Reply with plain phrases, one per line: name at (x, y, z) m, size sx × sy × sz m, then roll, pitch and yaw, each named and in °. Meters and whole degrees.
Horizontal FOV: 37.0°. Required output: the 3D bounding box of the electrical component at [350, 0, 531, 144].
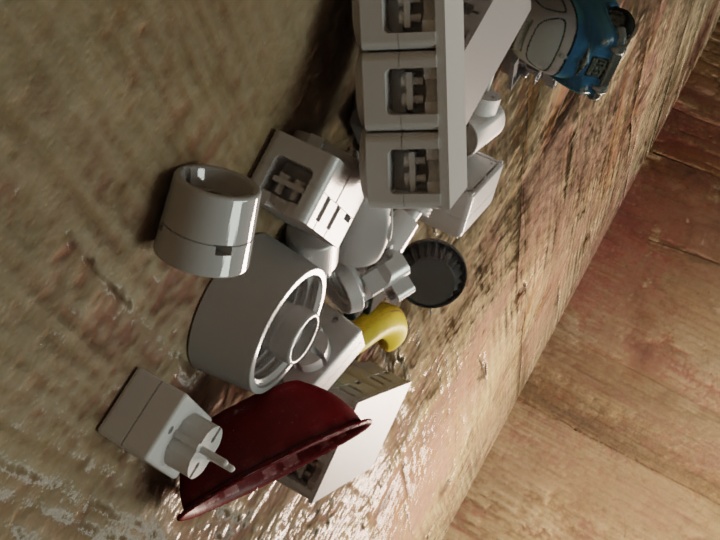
electrical component at (0.063, -0.165, 0.841) m, size 0.186 × 0.060 × 0.105 m, roll -61°, pitch 164°, yaw -10°

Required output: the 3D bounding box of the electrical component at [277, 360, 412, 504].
electrical component at (-0.020, 0.154, 1.079) m, size 0.105 × 0.060 × 0.186 m, roll -66°, pitch 164°, yaw 8°

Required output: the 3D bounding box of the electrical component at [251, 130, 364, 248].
electrical component at (-0.033, -0.057, 0.727) m, size 0.055 × 0.050 × 0.089 m, roll -63°, pitch 164°, yaw -3°

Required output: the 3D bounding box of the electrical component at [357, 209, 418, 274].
electrical component at (0.013, -0.015, 0.946) m, size 0.081 × 0.043 × 0.043 m, roll -58°, pitch 163°, yaw -18°

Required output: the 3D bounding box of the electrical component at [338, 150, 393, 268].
electrical component at (-0.001, -0.056, 0.821) m, size 0.077 × 0.044 × 0.079 m, roll 97°, pitch -10°, yaw -51°

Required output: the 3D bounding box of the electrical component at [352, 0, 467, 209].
electrical component at (0.033, -0.121, 0.710) m, size 0.089 × 0.062 × 0.150 m, roll -47°, pitch 136°, yaw -71°

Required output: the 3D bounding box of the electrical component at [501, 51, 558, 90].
electrical component at (0.188, -0.225, 1.131) m, size 0.081 × 0.064 × 0.042 m, roll -56°, pitch 163°, yaw -24°

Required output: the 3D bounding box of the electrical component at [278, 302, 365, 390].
electrical component at (-0.042, 0.066, 0.873) m, size 0.083 × 0.047 × 0.075 m, roll -49°, pitch 160°, yaw -15°

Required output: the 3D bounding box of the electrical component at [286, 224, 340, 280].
electrical component at (-0.036, -0.010, 0.809) m, size 0.040 × 0.040 × 0.078 m, roll -52°, pitch 161°, yaw -35°

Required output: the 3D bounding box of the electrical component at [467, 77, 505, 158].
electrical component at (0.114, -0.154, 1.046) m, size 0.077 × 0.043 × 0.079 m, roll -40°, pitch 152°, yaw -54°

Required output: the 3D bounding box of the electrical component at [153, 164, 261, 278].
electrical component at (-0.085, -0.029, 0.606) m, size 0.055 × 0.055 × 0.047 m, roll -32°, pitch 142°, yaw -61°

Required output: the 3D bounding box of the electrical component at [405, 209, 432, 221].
electrical component at (0.054, -0.067, 0.995) m, size 0.062 × 0.043 × 0.043 m, roll -62°, pitch 164°, yaw 1°

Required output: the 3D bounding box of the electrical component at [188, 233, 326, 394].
electrical component at (-0.064, 0.035, 0.755) m, size 0.108 × 0.060 × 0.108 m, roll -55°, pitch 162°, yaw -28°

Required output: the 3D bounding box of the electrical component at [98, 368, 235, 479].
electrical component at (-0.114, 0.107, 0.683) m, size 0.047 × 0.077 × 0.065 m, roll -59°, pitch 163°, yaw -15°

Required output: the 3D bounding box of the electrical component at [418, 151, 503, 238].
electrical component at (0.097, -0.082, 1.072) m, size 0.096 × 0.062 × 0.061 m, roll -45°, pitch 156°, yaw -47°

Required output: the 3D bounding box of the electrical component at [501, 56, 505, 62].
electrical component at (0.110, -0.198, 0.965) m, size 0.048 × 0.048 × 0.062 m, roll -58°, pitch 170°, yaw -19°

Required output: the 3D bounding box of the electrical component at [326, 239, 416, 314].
electrical component at (0.000, 0.000, 0.886) m, size 0.057 × 0.078 × 0.058 m, roll -32°, pitch 179°, yaw -20°
